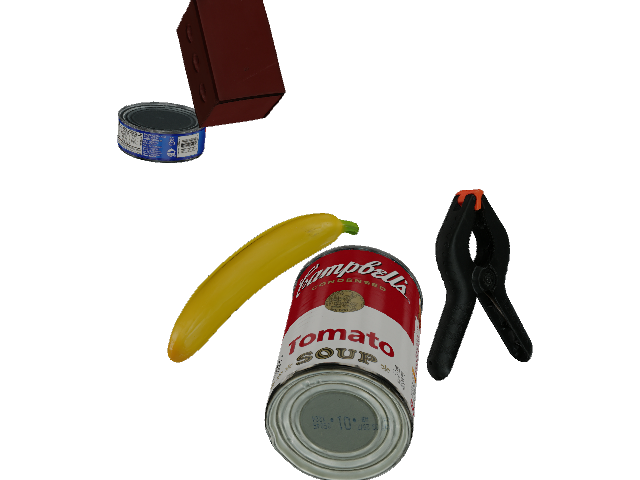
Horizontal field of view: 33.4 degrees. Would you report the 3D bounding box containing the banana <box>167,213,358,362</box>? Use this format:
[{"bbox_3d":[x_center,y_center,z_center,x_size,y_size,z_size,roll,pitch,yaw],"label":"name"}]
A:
[{"bbox_3d":[-0.054,0.032,0.892,0.198,0.069,0.037,-34,47,-3],"label":"banana"}]

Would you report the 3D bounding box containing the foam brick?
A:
[{"bbox_3d":[-0.063,-0.126,0.742,0.051,0.078,0.053,-10,-10,-21],"label":"foam brick"}]

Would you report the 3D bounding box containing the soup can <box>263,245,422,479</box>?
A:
[{"bbox_3d":[0.013,0.057,0.510,0.068,0.068,0.102,0,30,8],"label":"soup can"}]

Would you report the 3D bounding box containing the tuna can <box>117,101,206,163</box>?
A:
[{"bbox_3d":[-0.154,-0.105,1.035,0.086,0.034,0.086,6,24,-3],"label":"tuna can"}]

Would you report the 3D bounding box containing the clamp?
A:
[{"bbox_3d":[0.133,0.043,0.960,0.120,0.171,0.039,-17,7,-40],"label":"clamp"}]
